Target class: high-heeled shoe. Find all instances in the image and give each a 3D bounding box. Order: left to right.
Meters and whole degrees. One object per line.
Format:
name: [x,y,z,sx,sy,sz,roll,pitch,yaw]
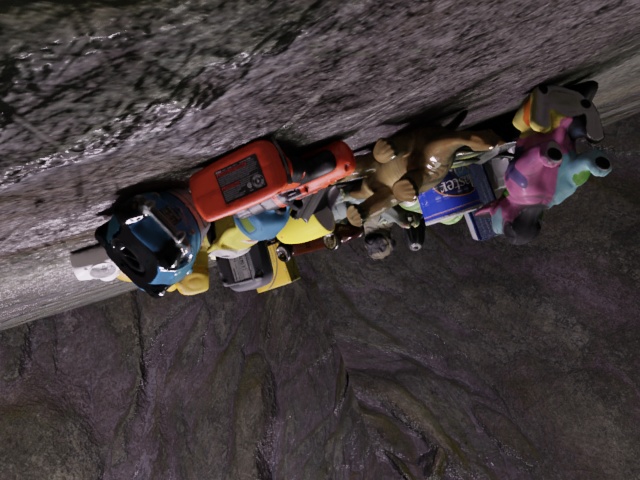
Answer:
high-heeled shoe: [0.332,-0.203,0.911,0.145,0.086,0.248,12,151,-12]

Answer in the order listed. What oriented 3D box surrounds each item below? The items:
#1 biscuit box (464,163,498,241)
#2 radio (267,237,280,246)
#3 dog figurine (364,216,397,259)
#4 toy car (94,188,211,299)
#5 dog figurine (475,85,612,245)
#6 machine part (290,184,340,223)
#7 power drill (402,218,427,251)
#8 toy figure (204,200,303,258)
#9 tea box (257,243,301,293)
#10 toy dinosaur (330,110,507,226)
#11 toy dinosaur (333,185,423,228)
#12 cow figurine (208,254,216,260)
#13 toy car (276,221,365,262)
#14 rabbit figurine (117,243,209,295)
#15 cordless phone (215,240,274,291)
biscuit box: [0.301,-0.102,1.055,0.063,0.202,0.059,-20,-178,4]
radio: [-0.080,-0.037,1.115,0.131,0.073,0.229,-21,177,-13]
dog figurine: [0.178,-0.061,1.372,0.172,0.190,0.121,-21,178,16]
toy car: [-0.178,-0.011,0.610,0.103,0.109,0.161,-47,-175,-37]
dog figurine: [0.321,-0.102,0.822,0.108,0.191,0.219,6,154,-11]
machine part: [-0.004,-0.070,0.856,0.039,0.084,0.139,25,-166,14]
power drill: [0.269,-0.102,1.222,0.086,0.232,0.207,31,125,-30]
toy figure: [-0.107,-0.034,0.807,0.082,0.089,0.180,18,143,-39]
tea box: [-0.123,0.030,1.285,0.098,0.169,0.068,-21,179,20]
toy dinosaur: [0.116,-0.100,0.797,0.198,0.105,0.471,-22,-174,-23]
toy dinosaur: [0.067,-0.070,1.257,0.192,0.131,0.405,-18,-175,-33]
cow figurine: [-0.275,0.024,1.072,0.167,0.068,0.098,-22,174,-19]
toy car: [-0.002,-0.003,1.040,0.089,0.053,0.202,-22,-176,-43]
rabbit figurine: [-0.285,0.032,0.952,0.173,0.121,0.162,-4,-177,-18]
cordless phone: [-0.145,0.018,0.968,0.089,0.146,0.184,-17,180,-10]
